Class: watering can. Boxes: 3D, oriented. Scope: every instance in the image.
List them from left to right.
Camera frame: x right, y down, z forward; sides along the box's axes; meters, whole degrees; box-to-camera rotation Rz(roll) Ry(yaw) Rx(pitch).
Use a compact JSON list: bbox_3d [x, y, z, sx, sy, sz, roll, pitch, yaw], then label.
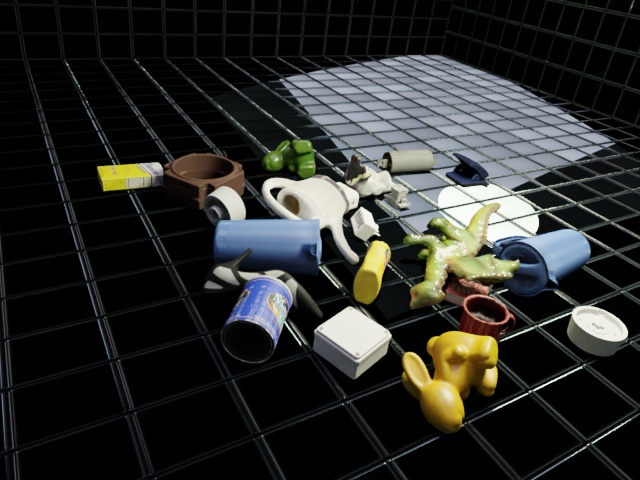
[{"bbox_3d":[0.004,-0.070,1.382,0.350,0.102,0.227,37,37,18],"label":"watering can"}]

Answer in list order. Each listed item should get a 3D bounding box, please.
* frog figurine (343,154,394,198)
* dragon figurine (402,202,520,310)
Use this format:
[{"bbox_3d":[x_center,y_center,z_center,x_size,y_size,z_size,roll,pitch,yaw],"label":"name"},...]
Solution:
[{"bbox_3d":[0.154,-0.178,1.611,0.158,0.123,0.139,30,1,-41],"label":"frog figurine"},{"bbox_3d":[0.356,0.035,1.214,0.413,0.119,0.246,-28,40,-18],"label":"dragon figurine"}]
